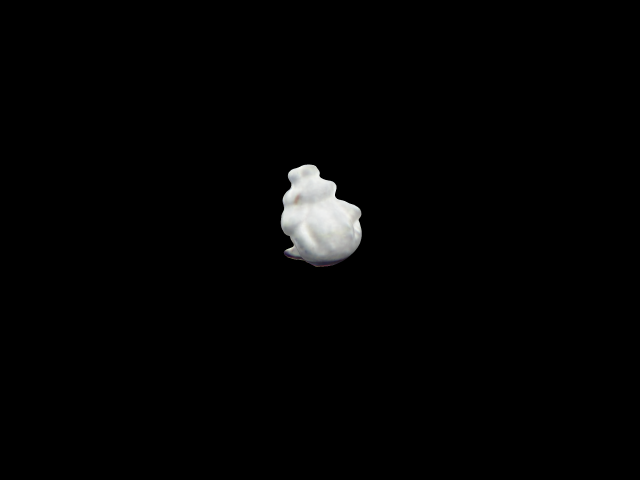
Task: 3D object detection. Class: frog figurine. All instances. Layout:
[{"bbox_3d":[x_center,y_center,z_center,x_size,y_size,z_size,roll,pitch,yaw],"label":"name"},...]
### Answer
[{"bbox_3d":[0.003,-0.043,0.850,0.137,0.157,0.124,-4,22,-11],"label":"frog figurine"}]
